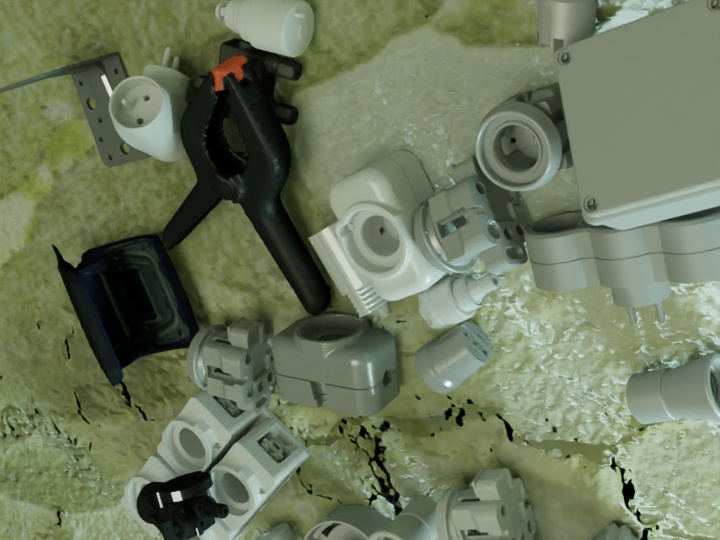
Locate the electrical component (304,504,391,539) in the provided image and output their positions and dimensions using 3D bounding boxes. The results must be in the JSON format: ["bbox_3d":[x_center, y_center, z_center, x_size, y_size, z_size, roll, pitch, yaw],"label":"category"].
[{"bbox_3d":[-0.001,0.254,0.932,0.099,0.064,0.099,5,100,32],"label":"electrical component"}]

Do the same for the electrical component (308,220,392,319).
[{"bbox_3d":[0.000,0.000,0.809,0.043,0.043,0.081,-27,95,39],"label":"electrical component"}]

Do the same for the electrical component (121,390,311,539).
[{"bbox_3d":[-0.139,0.193,0.983,0.105,0.060,0.186,44,129,9],"label":"electrical component"}]

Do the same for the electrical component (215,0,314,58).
[{"bbox_3d":[-0.069,-0.179,0.773,0.078,0.040,0.040,19,121,26],"label":"electrical component"}]

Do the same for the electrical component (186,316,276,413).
[{"bbox_3d":[-0.109,0.077,0.911,0.057,0.058,0.078,10,117,27],"label":"electrical component"}]

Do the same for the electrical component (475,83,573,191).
[{"bbox_3d":[0.109,-0.084,0.687,0.078,0.057,0.058,-11,105,37],"label":"electrical component"}]

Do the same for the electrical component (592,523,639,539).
[{"bbox_3d":[0.162,0.255,0.779,0.056,0.109,0.108,40,128,9],"label":"electrical component"}]

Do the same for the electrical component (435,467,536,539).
[{"bbox_3d":[0.095,0.192,0.827,0.057,0.058,0.078,-12,105,34],"label":"electrical component"}]

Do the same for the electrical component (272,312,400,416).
[{"bbox_3d":[-0.020,0.072,0.849,0.095,0.054,0.059,7,115,31],"label":"electrical component"}]

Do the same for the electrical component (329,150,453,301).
[{"bbox_3d":[0.023,-0.030,0.768,0.054,0.059,0.095,-22,98,39],"label":"electrical component"}]

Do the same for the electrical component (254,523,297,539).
[{"bbox_3d":[-0.068,0.269,0.984,0.040,0.040,0.078,-25,96,39],"label":"electrical component"}]

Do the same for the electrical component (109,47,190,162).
[{"bbox_3d":[-0.155,-0.133,0.837,0.043,0.077,0.079,11,80,13],"label":"electrical component"}]

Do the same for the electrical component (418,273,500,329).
[{"bbox_3d":[0.073,0.019,0.774,0.061,0.035,0.035,-27,95,37],"label":"electrical component"}]

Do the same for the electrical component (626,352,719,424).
[{"bbox_3d":[0.210,0.081,0.708,0.065,0.044,0.044,-17,101,43],"label":"electrical component"}]

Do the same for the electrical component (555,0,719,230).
[{"bbox_3d":[0.176,-0.088,0.612,0.109,0.056,0.108,-15,76,34],"label":"electrical component"}]

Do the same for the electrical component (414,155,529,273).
[{"bbox_3d":[0.074,-0.031,0.733,0.057,0.058,0.078,-26,76,42],"label":"electrical component"}]

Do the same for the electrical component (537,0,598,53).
[{"bbox_3d":[0.126,-0.159,0.652,0.040,0.040,0.046,16,124,28],"label":"electrical component"}]

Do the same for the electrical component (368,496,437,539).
[{"bbox_3d":[0.041,0.212,0.867,0.044,0.065,0.044,15,119,28],"label":"electrical component"}]

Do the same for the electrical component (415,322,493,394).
[{"bbox_3d":[0.070,0.064,0.795,0.046,0.040,0.040,-38,88,34],"label":"electrical component"}]

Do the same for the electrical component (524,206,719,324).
[{"bbox_3d":[0.176,0.000,0.684,0.138,0.052,0.073,-5,109,35],"label":"electrical component"}]
